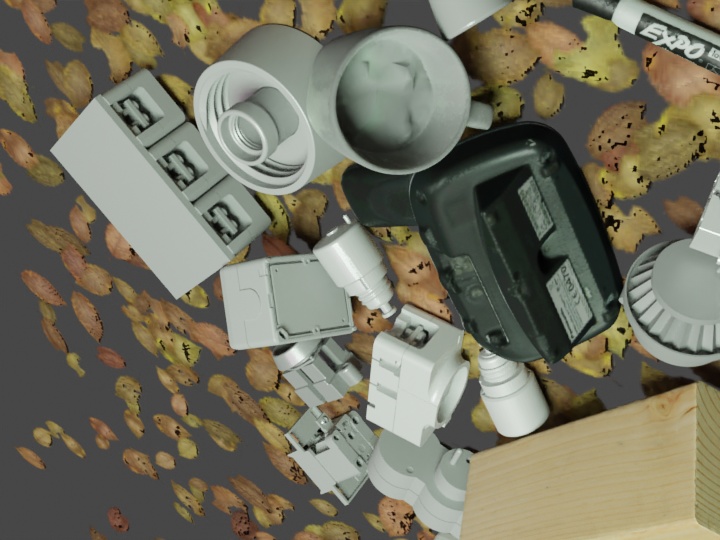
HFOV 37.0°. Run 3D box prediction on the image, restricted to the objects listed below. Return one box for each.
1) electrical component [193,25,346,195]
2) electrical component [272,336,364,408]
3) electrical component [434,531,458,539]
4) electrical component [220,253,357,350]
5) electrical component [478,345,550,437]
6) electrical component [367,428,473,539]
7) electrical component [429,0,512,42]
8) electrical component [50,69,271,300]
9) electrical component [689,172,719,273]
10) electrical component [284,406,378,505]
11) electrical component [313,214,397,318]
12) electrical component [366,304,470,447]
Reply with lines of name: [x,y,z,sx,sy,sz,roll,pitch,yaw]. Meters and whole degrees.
electrical component: [-0.061,-0.101,0.716,0.108,0.060,0.108,22,134,24]
electrical component: [-0.037,0.074,0.855,0.055,0.048,0.066,48,139,-16]
electrical component: [0.098,0.268,0.899,0.096,0.061,0.061,19,135,17]
electrical component: [-0.050,0.022,0.791,0.061,0.096,0.061,-10,87,43]
electrical component: [0.103,0.080,0.750,0.040,0.040,0.078,-7,118,42]
electrical component: [0.074,0.164,0.834,0.138,0.052,0.073,34,138,12]
electrical component: [0.049,-0.165,0.591,0.044,0.044,0.065,-22,103,47]
electrical component: [-0.148,-0.065,0.816,0.150,0.061,0.089,51,139,-8]
electrical component: [0.210,-0.026,0.565,0.055,0.066,0.048,22,170,13]
electrical component: [-0.019,0.152,0.908,0.081,0.042,0.064,50,137,-8]
electrical component: [0.000,0.000,0.767,0.040,0.040,0.078,-21,109,46]
electrical component: [0.044,0.080,0.790,0.056,0.050,0.089,25,136,21]
